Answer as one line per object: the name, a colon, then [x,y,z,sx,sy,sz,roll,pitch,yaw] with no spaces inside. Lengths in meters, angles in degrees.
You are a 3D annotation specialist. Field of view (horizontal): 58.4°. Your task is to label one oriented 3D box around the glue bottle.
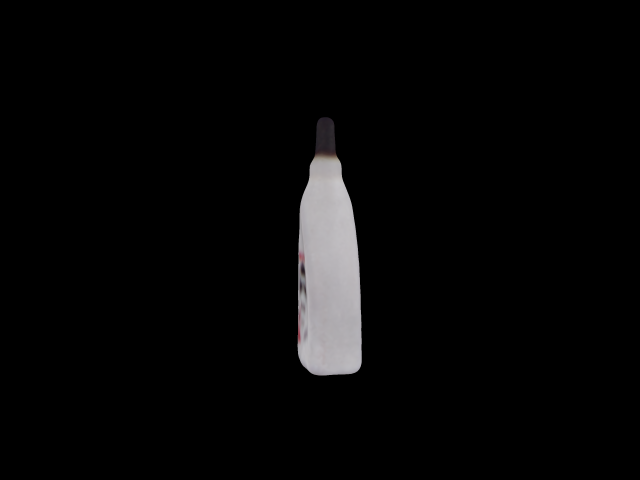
glue bottle: [0.004,0.001,0.400,0.037,0.173,0.078,0,0,-13]
